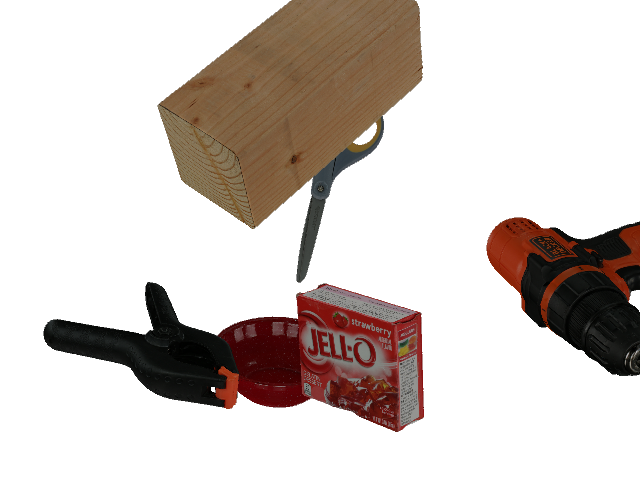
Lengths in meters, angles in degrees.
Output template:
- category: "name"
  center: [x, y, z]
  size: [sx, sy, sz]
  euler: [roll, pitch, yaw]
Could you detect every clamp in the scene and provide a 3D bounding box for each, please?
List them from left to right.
- category: "clamp"
  center: [-0.124, 0.082, 0.866]
  size: [0.172, 0.039, 0.120]
  euler: [22, 36, 26]

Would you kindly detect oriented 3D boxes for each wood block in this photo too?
- category: "wood block"
  center: [-0.018, -0.119, 0.859]
  size: [0.090, 0.205, 0.091]
  euler: [34, -27, 29]

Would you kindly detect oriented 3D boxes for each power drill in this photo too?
- category: "power drill"
  center: [0.232, 0.023, 0.740]
  size: [0.187, 0.057, 0.184]
  euler: [-9, 28, -15]

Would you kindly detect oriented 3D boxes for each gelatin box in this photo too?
- category: "gelatin box"
  center: [0.024, 0.074, 0.685]
  size: [0.030, 0.073, 0.089]
  euler: [-19, 24, -42]

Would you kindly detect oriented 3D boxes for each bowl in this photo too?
- category: "bowl"
  center: [-0.051, 0.154, 1.287]
  size: [0.162, 0.055, 0.162]
  euler: [3, 25, -1]

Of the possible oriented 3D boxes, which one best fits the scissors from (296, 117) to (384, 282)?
- category: "scissors"
  center: [0.019, -0.059, 1.078]
  size: [0.096, 0.202, 0.016]
  euler: [-3, -11, 0]
